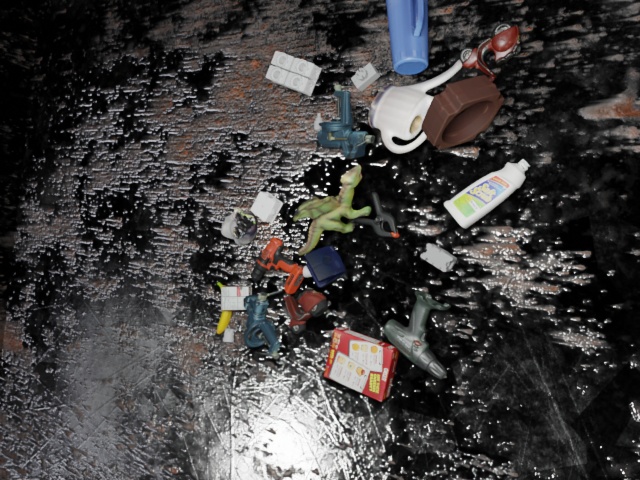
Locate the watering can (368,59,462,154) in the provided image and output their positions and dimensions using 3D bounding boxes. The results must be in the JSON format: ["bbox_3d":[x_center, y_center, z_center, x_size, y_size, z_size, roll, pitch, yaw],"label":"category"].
[{"bbox_3d":[0.288,-0.433,1.616,0.226,0.103,0.349,28,85,32],"label":"watering can"}]

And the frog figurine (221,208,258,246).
[{"bbox_3d":[-0.304,-0.043,1.935,0.157,0.123,0.138,-33,76,62],"label":"frog figurine"}]

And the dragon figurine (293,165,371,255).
[{"bbox_3d":[0.005,-0.083,1.647,0.405,0.241,0.124,-44,57,21],"label":"dragon figurine"}]
